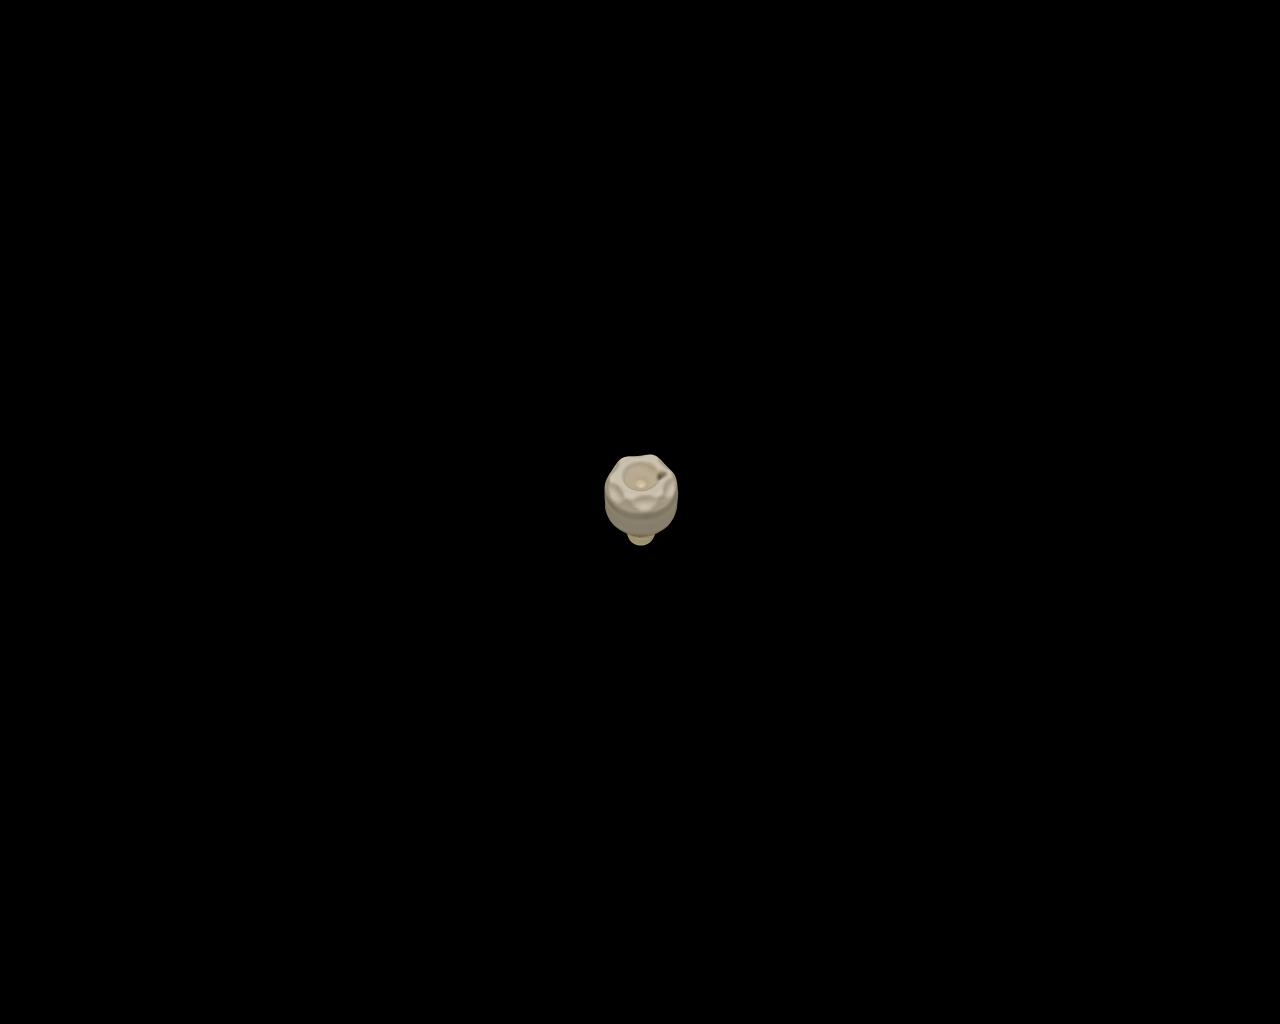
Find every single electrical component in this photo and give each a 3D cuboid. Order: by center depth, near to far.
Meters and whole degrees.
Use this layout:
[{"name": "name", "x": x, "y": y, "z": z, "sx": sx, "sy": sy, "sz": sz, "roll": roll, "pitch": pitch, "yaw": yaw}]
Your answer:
[{"name": "electrical component", "x": 0.001, "y": -0.003, "z": 0.650, "sx": 0.043, "sy": 0.043, "sz": 0.062, "roll": 0, "pitch": -39, "yaw": 0}]
